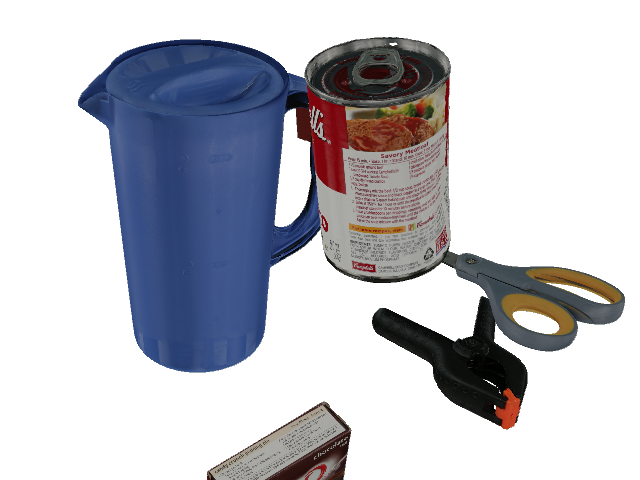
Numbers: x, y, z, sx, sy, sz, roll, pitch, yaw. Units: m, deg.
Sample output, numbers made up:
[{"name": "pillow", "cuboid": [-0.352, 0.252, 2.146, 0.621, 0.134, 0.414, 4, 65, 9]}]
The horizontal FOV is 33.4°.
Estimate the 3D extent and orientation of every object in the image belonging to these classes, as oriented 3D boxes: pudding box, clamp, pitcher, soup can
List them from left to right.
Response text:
[{"name": "pitcher", "cuboid": [-0.083, -0.022, 0.820, 0.149, 0.243, 0.144, 23, 38, 28]}, {"name": "pudding box", "cuboid": [-0.032, 0.184, 0.817, 0.113, 0.090, 0.039, -29, 56, -28]}, {"name": "soup can", "cuboid": [0.030, -0.039, 0.522, 0.068, 0.102, 0.068, -4, 35, 3]}, {"name": "clamp", "cuboid": [0.134, 0.099, 0.929, 0.120, 0.039, 0.172, -16, 36, -23]}]

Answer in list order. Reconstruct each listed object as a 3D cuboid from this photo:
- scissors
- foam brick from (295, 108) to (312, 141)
[{"name": "scissors", "cuboid": [0.103, 0.029, 0.731, 0.202, 0.016, 0.096, 13, 33, 24]}, {"name": "foam brick", "cuboid": [0.019, -0.127, 1.083, 0.078, 0.051, 0.053, -3, 13, -20]}]
